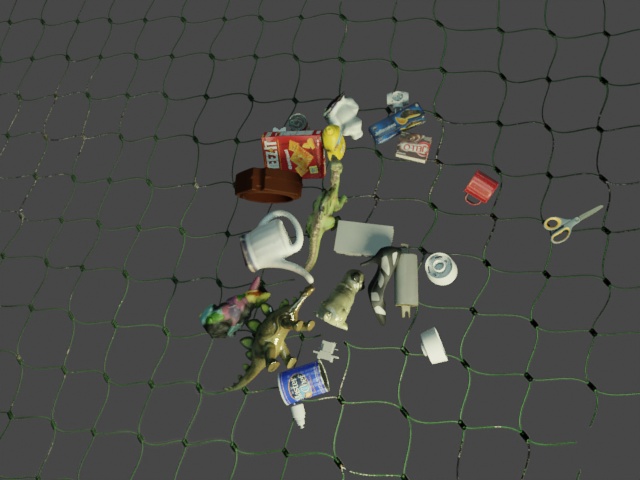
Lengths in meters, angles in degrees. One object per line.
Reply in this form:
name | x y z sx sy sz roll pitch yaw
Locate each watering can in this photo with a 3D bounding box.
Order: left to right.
watering can | -0.154 0.040 1.744 0.224 0.102 0.355 -25 50 5

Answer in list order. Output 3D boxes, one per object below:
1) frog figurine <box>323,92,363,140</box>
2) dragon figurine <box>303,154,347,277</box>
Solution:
frog figurine | 0.096 -0.443 1.880 0.158 0.122 0.139 41 75 -18
dragon figurine | 0.005 -0.086 1.712 0.122 0.240 0.415 14 76 8
